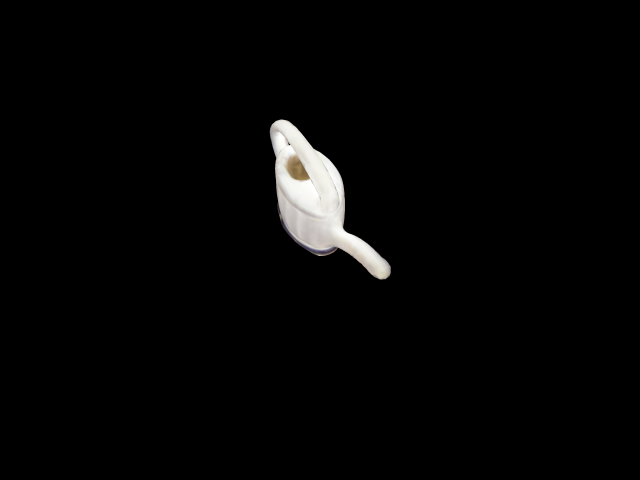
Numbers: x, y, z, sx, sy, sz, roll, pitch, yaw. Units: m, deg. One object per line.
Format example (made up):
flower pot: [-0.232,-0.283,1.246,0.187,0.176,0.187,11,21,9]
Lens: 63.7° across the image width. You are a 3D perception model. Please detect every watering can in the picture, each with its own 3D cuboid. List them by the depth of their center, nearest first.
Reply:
watering can: [0.003,-0.043,0.850,0.104,0.353,0.219,-25,-26,-13]
